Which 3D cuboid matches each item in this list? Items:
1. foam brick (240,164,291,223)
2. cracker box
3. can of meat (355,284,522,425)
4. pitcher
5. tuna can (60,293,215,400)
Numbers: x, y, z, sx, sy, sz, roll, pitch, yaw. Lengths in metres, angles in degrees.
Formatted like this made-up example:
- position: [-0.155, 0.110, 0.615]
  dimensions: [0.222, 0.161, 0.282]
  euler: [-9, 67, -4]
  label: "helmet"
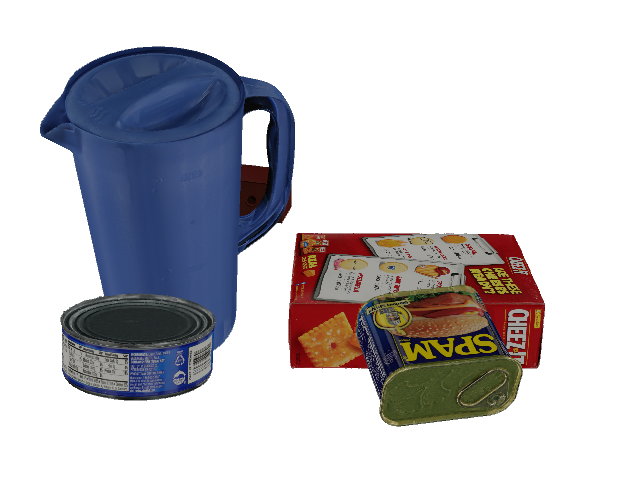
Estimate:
- position: [-0.079, -0.059, 1.328]
  dimensions: [0.078, 0.053, 0.051]
  euler: [6, 29, 12]
  label: "foam brick"
- position: [0.080, 0.053, 0.967]
  dimensions: [0.213, 0.072, 0.164]
  euler: [1, 22, 1]
  label: "cracker box"
- position: [0.082, 0.080, 0.771]
  dimensions: [0.102, 0.057, 0.084]
  euler: [-5, 39, -12]
  label: "can of meat"
- position: [-0.113, -0.022, 0.849]
  dimensions: [0.149, 0.243, 0.144]
  euler: [19, 43, 19]
  label: "pitcher"
- position: [-0.102, 0.059, 0.601]
  dimensions: [0.086, 0.034, 0.086]
  euler: [3, 15, -1]
  label: "tuna can"
